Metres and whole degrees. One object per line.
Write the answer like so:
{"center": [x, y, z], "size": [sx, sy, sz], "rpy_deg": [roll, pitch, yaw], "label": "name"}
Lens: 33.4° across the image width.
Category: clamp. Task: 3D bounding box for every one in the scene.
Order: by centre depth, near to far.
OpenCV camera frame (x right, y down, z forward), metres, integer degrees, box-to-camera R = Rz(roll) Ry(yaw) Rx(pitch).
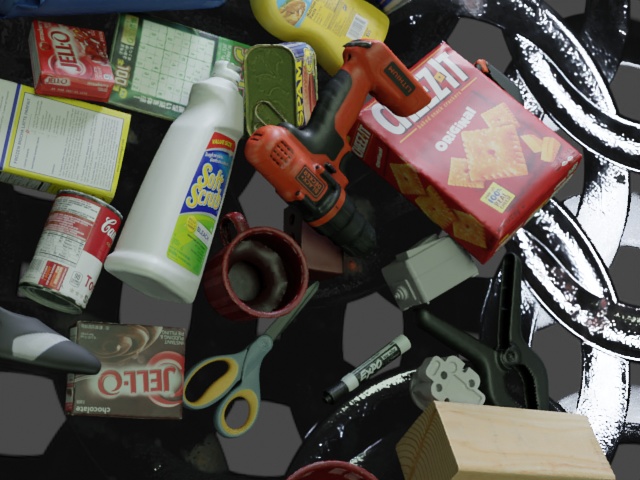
{"center": [0.214, 0.127, 1.232], "size": [0.164, 0.036, 0.210], "rpy_deg": [-35, 97, -28], "label": "clamp"}
{"center": [0.230, -0.137, 1.294], "size": [0.120, 0.039, 0.171], "rpy_deg": [-8, 83, -24], "label": "clamp"}

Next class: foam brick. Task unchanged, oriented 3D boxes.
{"center": [-0.008, 0.001, 1.145], "size": [0.051, 0.053, 0.078], "rpy_deg": [6, 75, -24], "label": "foam brick"}

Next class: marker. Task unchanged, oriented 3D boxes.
{"center": [0.050, 0.142, 1.161], "size": [0.121, 0.020, 0.020], "rpy_deg": [-33, 94, -27], "label": "marker"}

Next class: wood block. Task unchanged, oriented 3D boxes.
{"center": [0.199, 0.240, 1.149], "size": [0.205, 0.091, 0.090], "rpy_deg": [9, 42, -27], "label": "wood block"}

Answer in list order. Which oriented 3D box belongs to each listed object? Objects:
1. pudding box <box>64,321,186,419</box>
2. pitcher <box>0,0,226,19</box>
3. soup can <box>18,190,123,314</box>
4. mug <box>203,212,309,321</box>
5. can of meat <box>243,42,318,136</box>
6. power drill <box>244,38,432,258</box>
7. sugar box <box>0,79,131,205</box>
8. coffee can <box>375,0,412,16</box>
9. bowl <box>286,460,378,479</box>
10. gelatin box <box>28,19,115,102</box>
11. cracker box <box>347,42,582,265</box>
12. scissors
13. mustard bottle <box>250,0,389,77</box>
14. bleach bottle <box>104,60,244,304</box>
{"center": [-0.189, 0.128, 1.039], "size": [0.113, 0.039, 0.090], "rpy_deg": [6, 77, -24], "label": "pudding box"}
{"center": [-0.214, -0.298, 1.079], "size": [0.242, 0.145, 0.149], "rpy_deg": [-7, 94, -30], "label": "pitcher"}
{"center": [-0.240, 0.012, 1.024], "size": [0.068, 0.069, 0.102], "rpy_deg": [26, 69, -19], "label": "soup can"}
{"center": [-0.074, 0.028, 1.091], "size": [0.093, 0.082, 0.117], "rpy_deg": [-24, 90, -28], "label": "mug"}
{"center": [-0.039, -0.159, 1.132], "size": [0.083, 0.057, 0.102], "rpy_deg": [-39, 129, -68], "label": "can of meat"}
{"center": [0.034, -0.097, 1.096], "size": [0.184, 0.057, 0.187], "rpy_deg": [44, 73, -31], "label": "power drill"}
{"center": [-0.281, -0.099, 1.041], "size": [0.176, 0.048, 0.093], "rpy_deg": [14, 71, -19], "label": "sugar box"}
{"center": [0.078, -0.346, 1.233], "size": [0.102, 0.103, 0.140], "rpy_deg": [-36, 95, -27], "label": "coffee can"}
{"center": [0.002, 0.306, 1.082], "size": [0.161, 0.055, 0.162], "rpy_deg": [6, 77, -24], "label": "bowl"}
{"center": [-0.247, -0.178, 1.058], "size": [0.073, 0.030, 0.089], "rpy_deg": [5, 44, -26], "label": "gelatin box"}
{"center": [0.161, -0.102, 1.197], "size": [0.214, 0.072, 0.164], "rpy_deg": [42, 62, 13], "label": "cracker box"}
{"center": [-0.056, 0.130, 1.115], "size": [0.201, 0.016, 0.096], "rpy_deg": [-30, 94, -28], "label": "scissors"}
{"center": [-0.019, -0.260, 1.193], "size": [0.191, 0.058, 0.096], "rpy_deg": [32, 66, -17], "label": "mustard bottle"}
{"center": [-0.132, -0.068, 1.073], "size": [0.102, 0.068, 0.251], "rpy_deg": [43, 59, -57], "label": "bleach bottle"}
